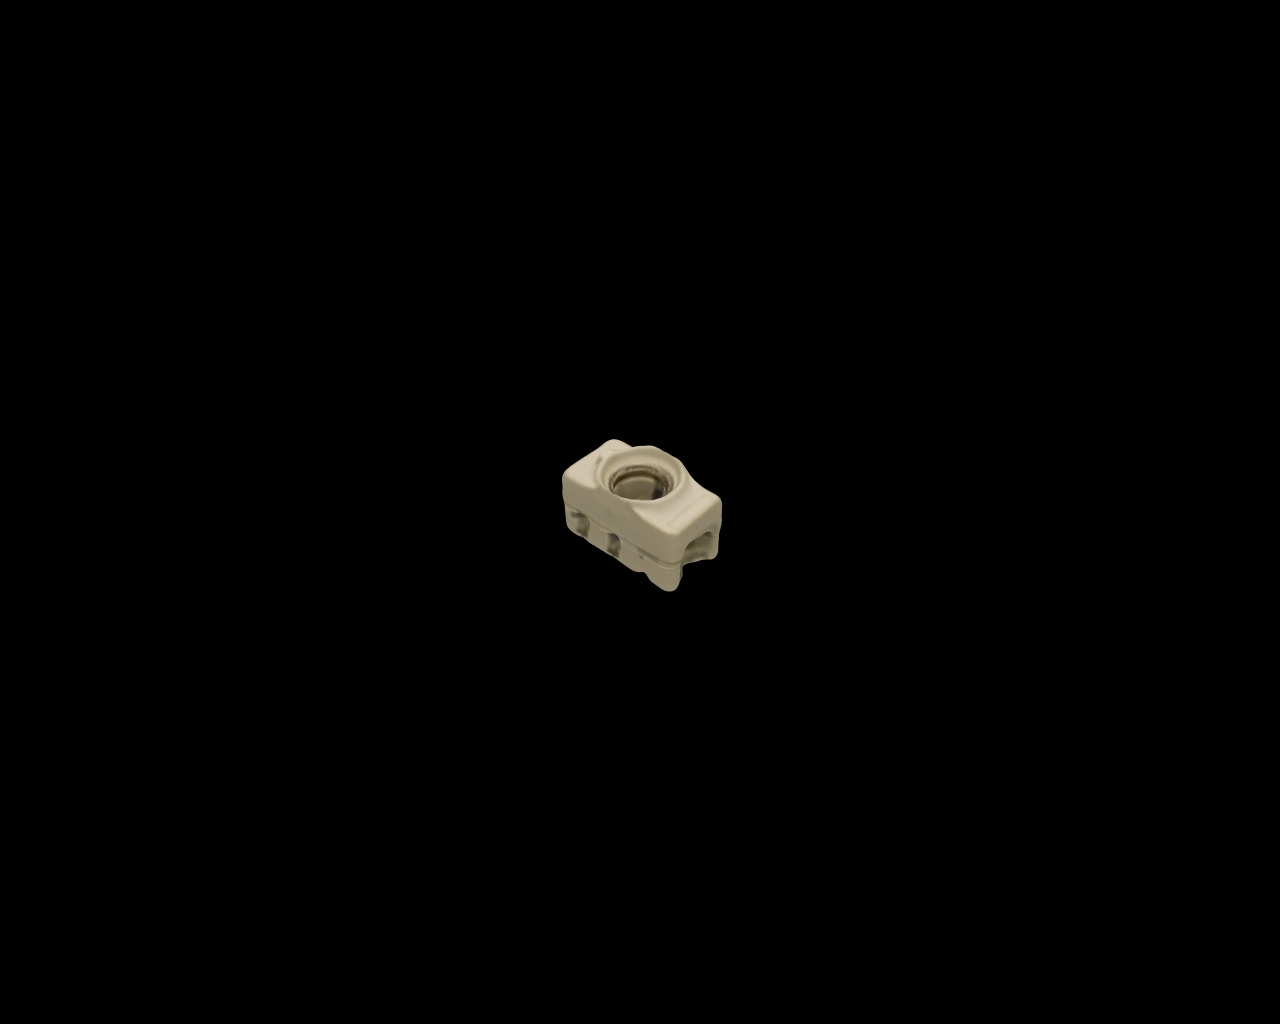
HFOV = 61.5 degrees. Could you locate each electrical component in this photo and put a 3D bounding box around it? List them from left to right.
[{"bbox_3d":[0.001,-0.003,0.650,0.089,0.055,0.050,31,51,30],"label":"electrical component"}]
